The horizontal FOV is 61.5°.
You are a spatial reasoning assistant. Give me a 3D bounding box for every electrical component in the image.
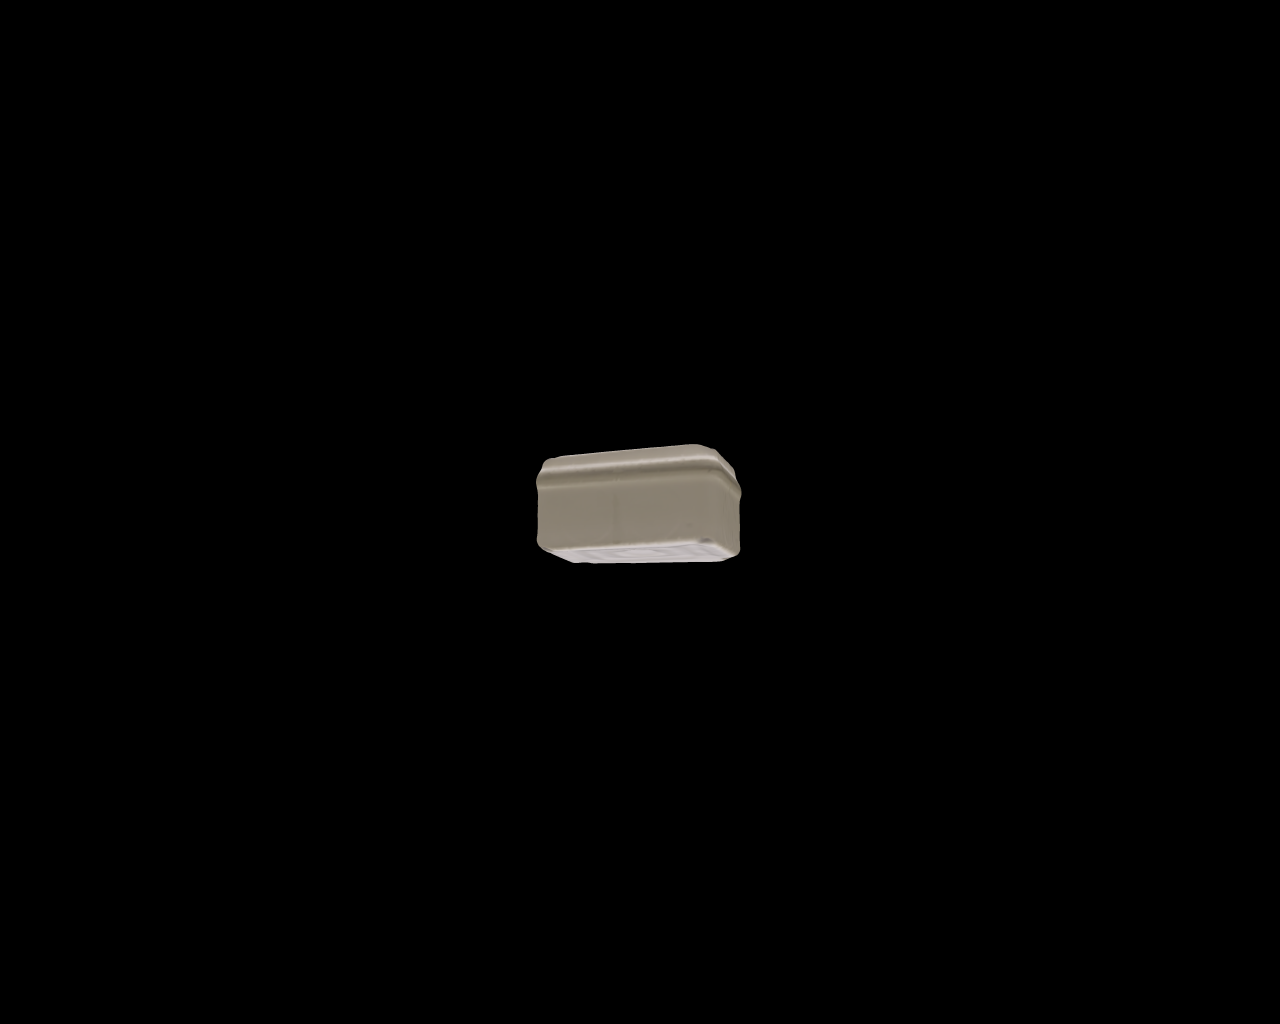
[{"bbox_3d":[0.001,-0.003,0.650,0.113,0.057,0.078,-3,-11,16],"label":"electrical component"}]
